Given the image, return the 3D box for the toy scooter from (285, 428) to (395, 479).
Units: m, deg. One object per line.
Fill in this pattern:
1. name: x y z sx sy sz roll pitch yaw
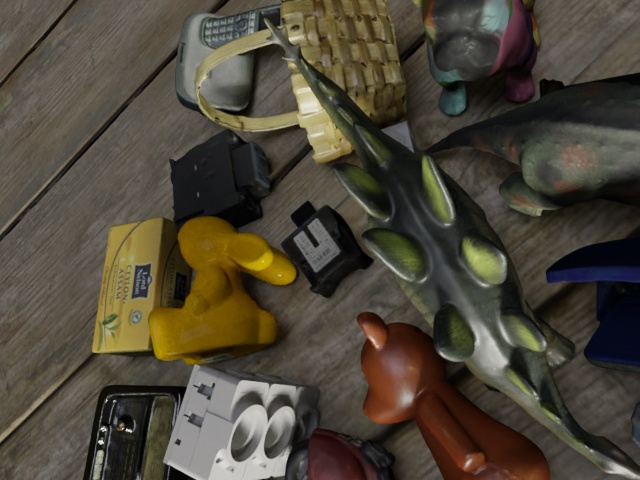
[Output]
1. toy scooter: 0.045 0.259 0.485 0.135 0.075 0.184 -18 67 19

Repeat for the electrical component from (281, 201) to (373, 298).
1. electrical component: -0.001 -0.002 0.613 0.075 0.047 0.119 -37 62 12

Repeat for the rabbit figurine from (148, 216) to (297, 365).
1. rabbit figurine: -0.117 0.045 0.616 0.162 0.121 0.173 -21 64 16

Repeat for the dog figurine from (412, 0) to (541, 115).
1. dog figurine: 0.146 -0.223 0.509 0.109 0.219 0.191 1 75 25

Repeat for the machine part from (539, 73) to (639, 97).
1. machine part: 0.280 -0.141 0.499 0.139 0.084 0.039 0 103 37

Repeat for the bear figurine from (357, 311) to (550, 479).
1. bear figurine: 0.088 0.163 0.464 0.196 0.120 0.132 39 91 33

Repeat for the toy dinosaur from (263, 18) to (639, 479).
1. toy dinosaur: 0.095 -0.005 0.458 0.105 0.198 0.472 -40 68 8

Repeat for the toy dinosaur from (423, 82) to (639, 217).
1. toy dinosaur: 0.248 -0.074 0.419 0.405 0.192 0.131 7 75 29

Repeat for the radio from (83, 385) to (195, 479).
1. radio: -0.201 0.280 0.608 0.131 0.073 0.229 -2 72 27

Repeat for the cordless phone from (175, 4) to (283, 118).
1. cordless phone: -0.099 -0.246 0.729 0.184 0.088 0.146 -5 71 22

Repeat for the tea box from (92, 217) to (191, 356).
1. tea box: -0.228 0.063 0.699 0.098 0.068 0.169 -10 68 26

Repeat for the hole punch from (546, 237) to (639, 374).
1. hole punch: 0.250 0.030 0.398 0.116 0.092 0.142 -40 12 -25

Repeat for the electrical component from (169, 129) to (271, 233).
1. electrical component: -0.129 -0.074 0.699 0.134 0.058 0.115 -22 66 21

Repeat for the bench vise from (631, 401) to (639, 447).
1. bench vise: 0.340 0.130 0.331 0.241 0.128 0.223 14 60 50
